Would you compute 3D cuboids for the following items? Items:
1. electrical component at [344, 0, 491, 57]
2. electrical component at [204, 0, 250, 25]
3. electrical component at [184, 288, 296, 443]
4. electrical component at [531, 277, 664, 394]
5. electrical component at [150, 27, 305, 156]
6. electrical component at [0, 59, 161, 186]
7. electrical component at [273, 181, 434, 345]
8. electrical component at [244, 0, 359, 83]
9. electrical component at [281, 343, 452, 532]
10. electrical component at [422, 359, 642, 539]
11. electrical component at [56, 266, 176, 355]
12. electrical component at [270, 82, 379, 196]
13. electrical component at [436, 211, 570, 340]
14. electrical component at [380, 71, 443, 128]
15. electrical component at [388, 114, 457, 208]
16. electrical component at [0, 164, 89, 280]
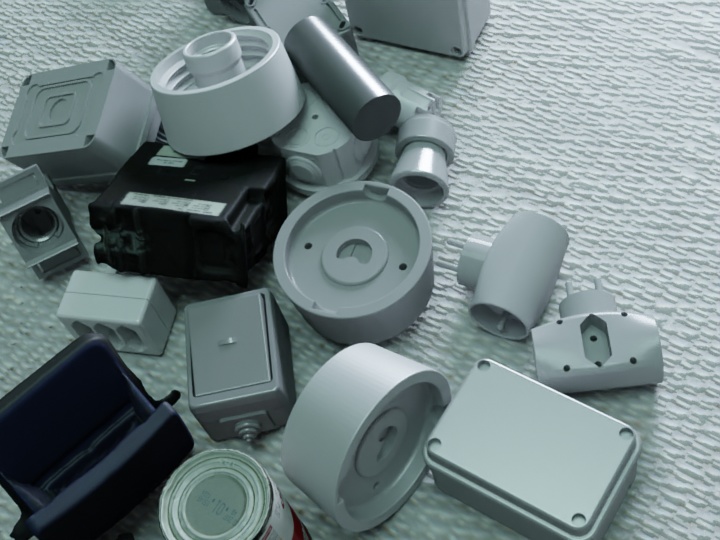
[{"bbox_3d":[0.042,-0.232,0.849,0.109,0.108,0.056,17,60,22],"label":"electrical component"},{"bbox_3d":[-0.098,-0.278,0.883,0.089,0.150,0.061,8,59,17],"label":"electrical component"},{"bbox_3d":[-0.080,0.067,0.713,0.062,0.061,0.096,-12,56,5],"label":"electrical component"},{"bbox_3d":[0.149,0.039,0.691,0.077,0.043,0.079,-7,57,8],"label":"electrical component"},{"bbox_3d":[-0.100,-0.137,0.780,0.108,0.060,0.108,-12,36,9],"label":"electrical component"},{"bbox_3d":[-0.214,-0.111,0.834,0.113,0.057,0.078,-1,68,35],"label":"electrical component"},{"bbox_3d":[0.000,0.000,0.738,0.108,0.060,0.108,-6,58,9],"label":"electrical component"},{"bbox_3d":[-0.048,-0.189,0.869,0.062,0.061,0.096,-28,57,-6],"label":"electrical component"},{"bbox_3d":[-0.001,0.096,0.653,0.060,0.108,0.108,28,67,33],"label":"electrical component"},{"bbox_3d":[0.103,0.113,0.646,0.113,0.057,0.078,25,66,25],"label":"electrical component"},{"bbox_3d":[-0.169,0.015,0.775,0.066,0.047,0.076,5,58,15],"label":"electrical component"},{"bbox_3d":[-0.028,-0.100,0.814,0.080,0.051,0.080,-6,57,9],"label":"electrical component"},{"bbox_3d":[0.091,-0.002,0.730,0.079,0.043,0.077,18,63,22],"label":"electrical component"},{"bbox_3d":[0.035,-0.125,0.824,0.046,0.040,0.040,28,67,19],"label":"electrical component"},{"bbox_3d":[0.046,-0.080,0.789,0.045,0.045,0.055,3,59,14],"label":"electrical component"},{"bbox_3d":[-0.243,-0.040,0.811,0.042,0.081,0.063,-26,27,-6],"label":"electrical component"}]
